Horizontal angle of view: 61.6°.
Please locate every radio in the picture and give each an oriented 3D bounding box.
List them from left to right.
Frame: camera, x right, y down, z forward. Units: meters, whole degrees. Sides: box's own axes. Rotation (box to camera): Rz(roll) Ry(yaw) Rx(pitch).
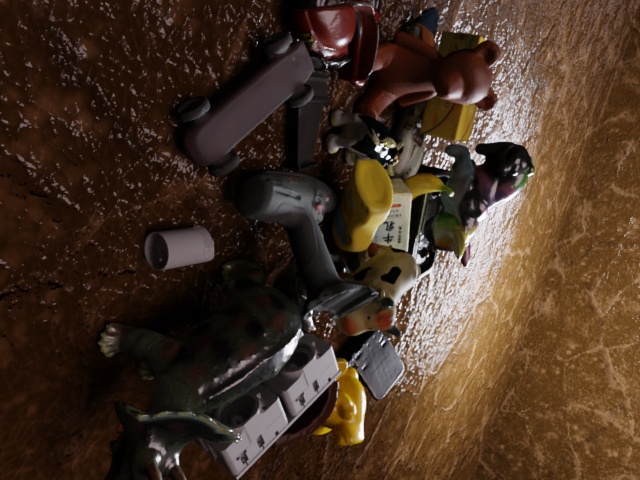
[{"bbox_3d":[0.193,-0.035,1.077,0.131,0.073,0.229,-14,119,-52],"label":"radio"}]

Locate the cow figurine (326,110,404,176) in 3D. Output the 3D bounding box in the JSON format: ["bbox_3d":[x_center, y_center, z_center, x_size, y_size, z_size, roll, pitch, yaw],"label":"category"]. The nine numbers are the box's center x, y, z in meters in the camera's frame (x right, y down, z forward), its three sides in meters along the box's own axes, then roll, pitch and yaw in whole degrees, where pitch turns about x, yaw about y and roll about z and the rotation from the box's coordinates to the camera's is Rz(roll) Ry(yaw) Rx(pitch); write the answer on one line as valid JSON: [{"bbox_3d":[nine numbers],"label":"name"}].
[{"bbox_3d":[0.088,-0.146,0.844,0.167,0.098,0.068,17,86,-57],"label":"cow figurine"}]

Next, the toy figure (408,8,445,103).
[{"bbox_3d":[0.166,-0.309,0.898,0.058,0.064,0.154,-15,117,-58],"label":"toy figure"}]

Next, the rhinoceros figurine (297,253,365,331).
[{"bbox_3d":[0.004,0.076,0.873,0.190,0.073,0.112,-18,110,-48],"label":"rhinoceros figurine"}]

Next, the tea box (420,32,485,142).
[{"bbox_3d":[0.233,-0.257,0.916,0.098,0.068,0.169,-20,125,-59],"label":"tea box"}]

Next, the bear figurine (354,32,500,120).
[{"bbox_3d":[0.159,-0.238,0.808,0.132,0.196,0.120,-44,142,-32],"label":"bear figurine"}]

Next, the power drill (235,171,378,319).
[{"bbox_3d":[-0.001,-0.002,0.717,0.232,0.086,0.207,11,55,-58],"label":"power drill"}]

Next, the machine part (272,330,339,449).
[{"bbox_3d":[-0.052,0.223,0.822,0.179,0.056,0.179,-4,98,-34],"label":"machine part"}]

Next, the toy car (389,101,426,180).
[{"bbox_3d":[0.171,-0.204,0.970,0.073,0.056,0.201,20,91,-57],"label":"toy car"}]

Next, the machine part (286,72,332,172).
[{"bbox_3d":[-0.018,-0.162,0.736,0.084,0.039,0.138,-17,119,-57],"label":"machine part"}]

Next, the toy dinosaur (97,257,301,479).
[{"bbox_3d":[-0.101,0.126,0.630,0.405,0.192,0.131,-38,138,-37],"label":"toy dinosaur"}]

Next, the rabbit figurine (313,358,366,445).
[{"bbox_3d":[0.001,0.275,0.936,0.173,0.122,0.162,15,93,-38],"label":"rabbit figurine"}]

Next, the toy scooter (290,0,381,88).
[{"bbox_3d":[0.029,-0.266,0.712,0.184,0.075,0.135,-32,127,-49],"label":"toy scooter"}]

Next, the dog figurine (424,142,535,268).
[{"bbox_3d":[0.292,-0.061,0.993,0.108,0.192,0.219,28,66,-64],"label":"dog figurine"}]

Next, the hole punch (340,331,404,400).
[{"bbox_3d":[0.091,0.247,1.089,0.142,0.092,0.115,-37,105,-36],"label":"hole punch"}]

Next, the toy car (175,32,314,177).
[{"bbox_3d":[-0.083,-0.161,0.626,0.202,0.053,0.089,-49,131,-23],"label":"toy car"}]

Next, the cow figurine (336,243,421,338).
[{"bbox_3d":[0.089,0.080,0.819,0.195,0.127,0.085,-38,122,-43],"label":"cow figurine"}]
